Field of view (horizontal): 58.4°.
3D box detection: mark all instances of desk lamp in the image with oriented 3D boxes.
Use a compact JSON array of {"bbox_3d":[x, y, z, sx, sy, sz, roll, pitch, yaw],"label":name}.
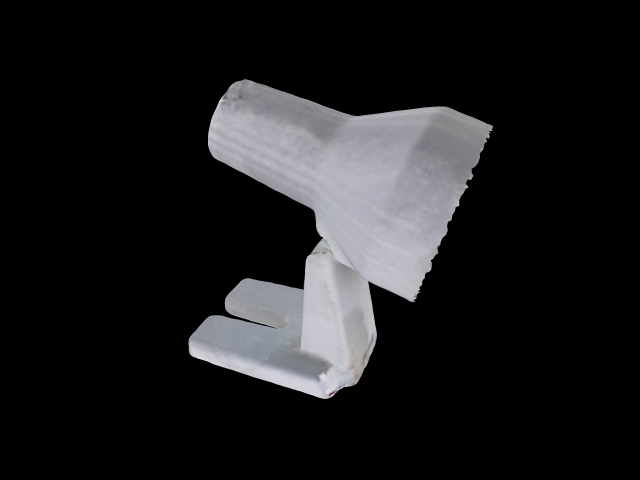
[{"bbox_3d":[0.004,0.001,0.400,0.202,0.214,0.118,11,32,18],"label":"desk lamp"}]
